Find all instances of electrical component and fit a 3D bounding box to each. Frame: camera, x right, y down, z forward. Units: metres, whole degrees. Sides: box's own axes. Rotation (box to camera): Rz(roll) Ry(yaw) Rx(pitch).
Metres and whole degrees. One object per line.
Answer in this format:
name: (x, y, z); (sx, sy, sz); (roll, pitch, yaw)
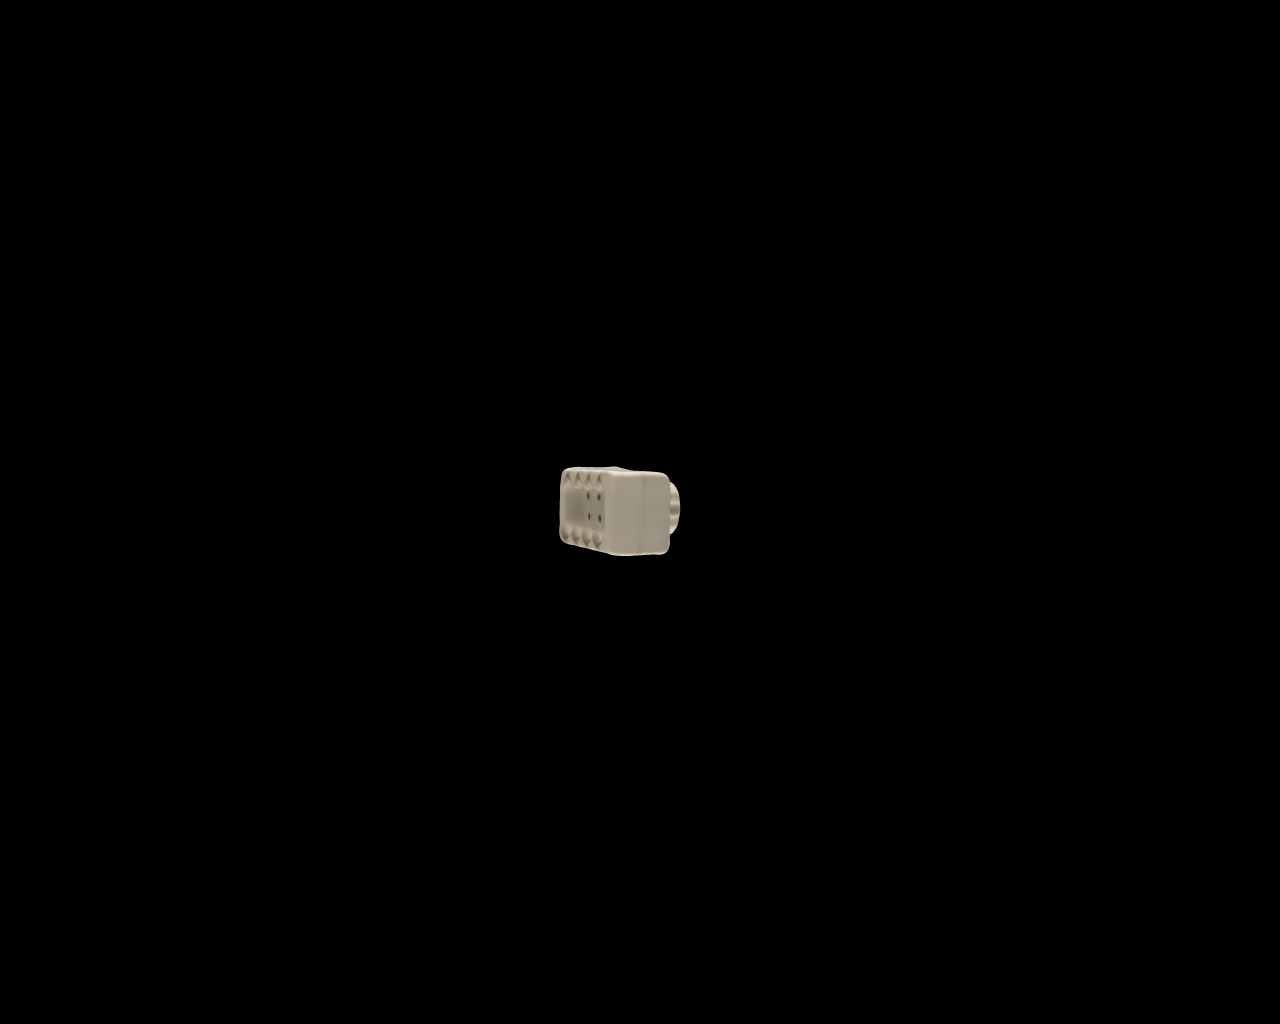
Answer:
electrical component: (0.001, -0.003, 0.650); (0.076, 0.047, 0.083); (-2, 5, -24)
